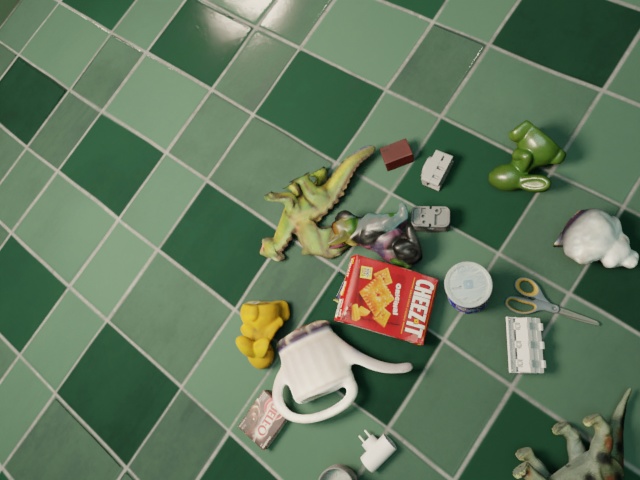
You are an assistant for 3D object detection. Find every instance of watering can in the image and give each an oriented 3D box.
[{"bbox_3d":[0.030,0.297,1.248,0.346,0.103,0.228,-27,68,7],"label":"watering can"}]

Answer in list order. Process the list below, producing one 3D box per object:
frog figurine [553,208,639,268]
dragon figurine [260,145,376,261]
[{"bbox_3d":[0.633,0.008,1.160,0.138,0.120,0.162,-36,55,-17],"label":"frog figurine"},{"bbox_3d":[0.004,-0.070,1.387,0.409,0.122,0.243,-25,86,10],"label":"dragon figurine"}]
